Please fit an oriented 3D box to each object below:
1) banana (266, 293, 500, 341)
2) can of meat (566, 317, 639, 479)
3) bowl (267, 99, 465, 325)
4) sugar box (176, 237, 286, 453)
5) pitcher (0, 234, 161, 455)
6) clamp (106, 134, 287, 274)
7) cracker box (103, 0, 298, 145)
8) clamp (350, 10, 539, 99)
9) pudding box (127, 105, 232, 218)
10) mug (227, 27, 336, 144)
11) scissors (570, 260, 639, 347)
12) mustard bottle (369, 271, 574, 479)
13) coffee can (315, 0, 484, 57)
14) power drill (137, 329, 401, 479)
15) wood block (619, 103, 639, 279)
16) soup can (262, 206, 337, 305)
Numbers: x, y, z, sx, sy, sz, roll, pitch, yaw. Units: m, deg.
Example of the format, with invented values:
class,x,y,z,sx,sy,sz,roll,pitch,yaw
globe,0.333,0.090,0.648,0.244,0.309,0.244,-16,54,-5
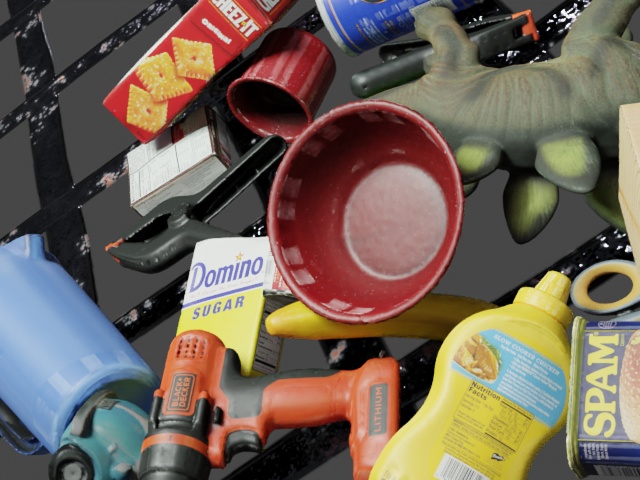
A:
class,x,y,z,sx,sy,sz,roll,pitch,yaw
banana,0.061,0.059,0.797,0.198,0.069,0.037,3,97,7
can of meat,0.204,0.100,0.672,0.084,0.057,0.102,-3,60,25
bowl,0.042,-0.018,0.779,0.162,0.055,0.162,-5,81,32
sugar box,-0.077,0.086,0.892,0.094,0.048,0.176,-3,71,37
pitcher,-0.247,0.118,0.982,0.144,0.149,0.243,-37,42,-19
clamp,-0.123,-0.024,1.056,0.210,0.036,0.164,-16,38,34
cracker box,-0.110,-0.212,1.105,0.214,0.072,0.164,-35,16,35
clamp,0.115,-0.178,0.988,0.172,0.039,0.120,-13,26,15
pudding box,-0.149,-0.080,1.127,0.114,0.039,0.090,-31,43,16
mug,-0.040,-0.153,1.072,0.117,0.093,0.081,-31,29,55
scissors,0.257,0.026,0.730,0.202,0.016,0.096,-31,46,14
mustard bottle,0.118,0.105,0.714,0.096,0.058,0.191,31,78,2
coffee can,0.076,-0.253,1.043,0.140,0.102,0.103,-19,46,25
power drill,-0.035,0.146,0.770,0.187,0.057,0.184,1,50,6
wood block,0.296,-0.037,0.649,0.206,0.090,0.091,-8,48,9
soup can,-0.006,0.001,0.855,0.069,0.068,0.102,2,77,39
